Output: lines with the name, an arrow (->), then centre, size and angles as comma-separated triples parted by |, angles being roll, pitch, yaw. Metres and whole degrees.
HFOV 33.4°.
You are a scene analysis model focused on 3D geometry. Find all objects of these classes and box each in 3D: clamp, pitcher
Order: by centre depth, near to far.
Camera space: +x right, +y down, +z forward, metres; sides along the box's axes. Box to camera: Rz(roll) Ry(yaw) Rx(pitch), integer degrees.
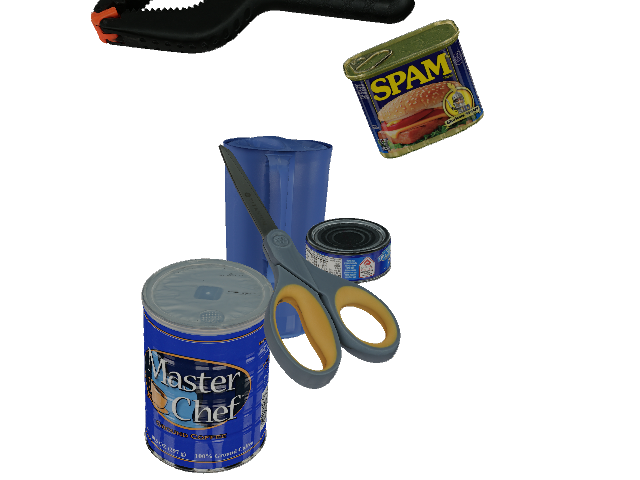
clamp -> -0.051, -0.177, 0.725 | 0.210, 0.165, 0.036 | -31, -18, -7
pitcher -> -0.057, -0.004, 1.310 | 0.145, 0.243, 0.148 | 12, 15, 39

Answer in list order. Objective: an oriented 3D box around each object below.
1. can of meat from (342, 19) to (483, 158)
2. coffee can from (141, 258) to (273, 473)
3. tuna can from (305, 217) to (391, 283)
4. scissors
can of meat -> 0.081, -0.128, 0.916 | 0.102, 0.084, 0.057 | -21, 26, 6
coffee can -> -0.091, 0.100, 0.860 | 0.103, 0.140, 0.103 | 3, 29, -2
tuna can -> 0.027, 0.009, 1.056 | 0.086, 0.034, 0.086 | 0, 25, 0
scissors -> -0.008, 0.011, 0.694 | 0.096, 0.202, 0.016 | 5, -44, -21
